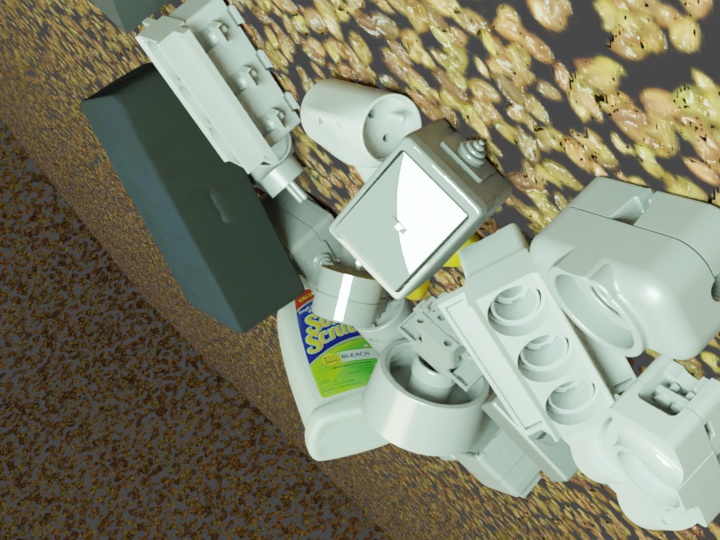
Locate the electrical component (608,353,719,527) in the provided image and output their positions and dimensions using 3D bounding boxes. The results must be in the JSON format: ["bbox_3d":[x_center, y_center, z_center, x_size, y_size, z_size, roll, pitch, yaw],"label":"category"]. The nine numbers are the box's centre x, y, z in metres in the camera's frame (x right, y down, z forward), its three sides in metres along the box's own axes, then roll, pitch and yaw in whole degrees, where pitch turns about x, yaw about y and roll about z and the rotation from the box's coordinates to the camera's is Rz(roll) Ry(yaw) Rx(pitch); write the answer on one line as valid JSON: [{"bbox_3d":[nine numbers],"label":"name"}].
[{"bbox_3d":[0.187,0.103,0.630,0.050,0.056,0.089,32,160,49],"label":"electrical component"}]

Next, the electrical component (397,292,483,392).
[{"bbox_3d":[0.072,0.055,0.880,0.081,0.042,0.063,41,164,23],"label":"electrical component"}]

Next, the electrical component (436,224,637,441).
[{"bbox_3d":[0.107,0.036,0.653,0.121,0.079,0.063,55,-166,-31],"label":"electrical component"}]

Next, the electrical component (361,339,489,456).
[{"bbox_3d":[0.060,0.103,0.933,0.108,0.108,0.060,38,126,34],"label":"electrical component"}]

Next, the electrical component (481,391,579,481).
[{"bbox_3d":[0.144,0.115,0.817,0.083,0.047,0.075,46,167,3],"label":"electrical component"}]

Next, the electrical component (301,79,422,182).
[{"bbox_3d":[0.008,-0.080,0.679,0.077,0.043,0.079,27,156,55],"label":"electrical component"}]

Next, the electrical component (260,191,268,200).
[{"bbox_3d":[-0.115,-0.060,1.106,0.073,0.052,0.138,48,167,-5],"label":"electrical component"}]

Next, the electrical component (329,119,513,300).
[{"bbox_3d":[0.037,-0.038,0.614,0.061,0.061,0.096,46,122,6],"label":"electrical component"}]

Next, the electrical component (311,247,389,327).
[{"bbox_3d":[0.000,0.000,0.893,0.052,0.073,0.138,14,-174,6],"label":"electrical component"}]

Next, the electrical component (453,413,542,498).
[{"bbox_3d":[0.129,0.162,0.968,0.061,0.061,0.096,44,168,-7],"label":"electrical component"}]

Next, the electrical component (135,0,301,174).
[{"bbox_3d":[-0.102,-0.141,0.804,0.079,0.063,0.121,29,158,53],"label":"electrical component"}]

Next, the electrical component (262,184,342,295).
[{"bbox_3d":[-0.049,-0.029,0.973,0.096,0.061,0.061,35,162,43],"label":"electrical component"}]

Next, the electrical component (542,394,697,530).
[{"bbox_3d":[0.174,0.113,0.707,0.138,0.052,0.073,46,167,6],"label":"electrical component"}]

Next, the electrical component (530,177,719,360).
[{"bbox_3d":[0.129,0.000,0.504,0.053,0.059,0.095,55,165,-30],"label":"electrical component"}]

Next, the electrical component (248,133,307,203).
[{"bbox_3d":[-0.073,-0.088,0.911,0.079,0.044,0.077,48,167,-5],"label":"electrical component"}]

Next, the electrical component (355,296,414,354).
[{"bbox_3d":[0.025,0.046,0.979,0.055,0.055,0.047,33,164,46],"label":"electrical component"}]

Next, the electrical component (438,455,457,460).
[{"bbox_3d":[0.077,0.131,1.043,0.096,0.062,0.061,47,167,2],"label":"electrical component"}]
